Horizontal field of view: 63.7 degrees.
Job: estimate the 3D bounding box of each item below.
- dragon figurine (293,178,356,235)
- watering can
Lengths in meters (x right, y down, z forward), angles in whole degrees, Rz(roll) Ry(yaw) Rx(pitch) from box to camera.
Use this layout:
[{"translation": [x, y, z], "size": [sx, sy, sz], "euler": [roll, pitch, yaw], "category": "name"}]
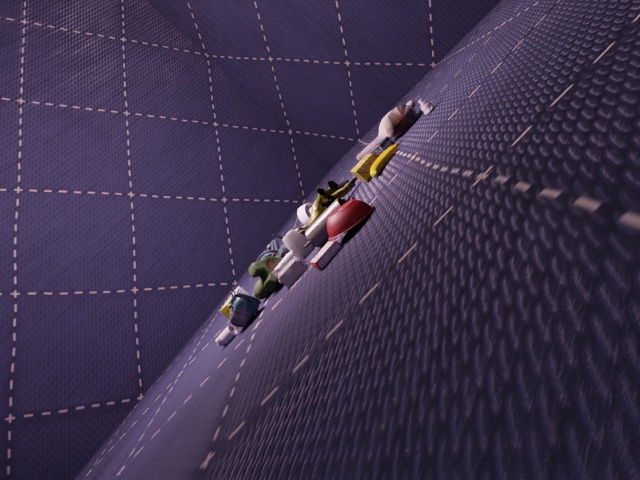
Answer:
[{"translation": [0.006, -0.103, 2.055], "size": [0.238, 0.123, 0.416], "euler": [-52, -9, 36], "category": "dragon figurine"}, {"translation": [0.297, -0.475, 2.227], "size": [0.103, 0.348, 0.225], "euler": [42, 1, -7], "category": "watering can"}]
